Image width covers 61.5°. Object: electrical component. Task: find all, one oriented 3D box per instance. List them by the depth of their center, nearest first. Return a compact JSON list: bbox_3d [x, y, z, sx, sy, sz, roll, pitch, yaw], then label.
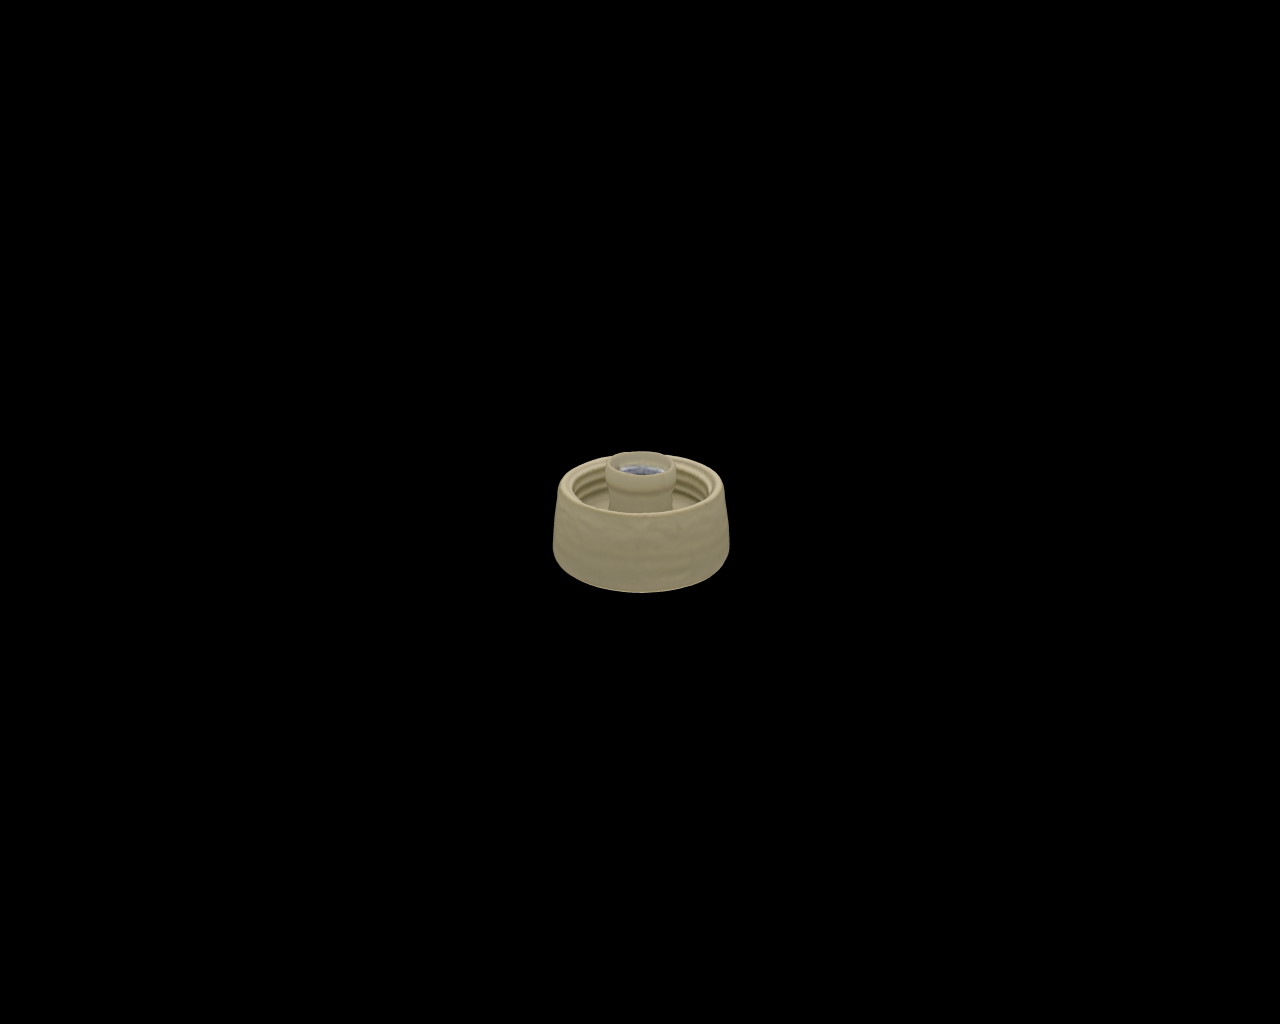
[{"bbox_3d":[0.001,-0.003,0.650,0.108,0.060,0.108,0,24,0],"label":"electrical component"}]
